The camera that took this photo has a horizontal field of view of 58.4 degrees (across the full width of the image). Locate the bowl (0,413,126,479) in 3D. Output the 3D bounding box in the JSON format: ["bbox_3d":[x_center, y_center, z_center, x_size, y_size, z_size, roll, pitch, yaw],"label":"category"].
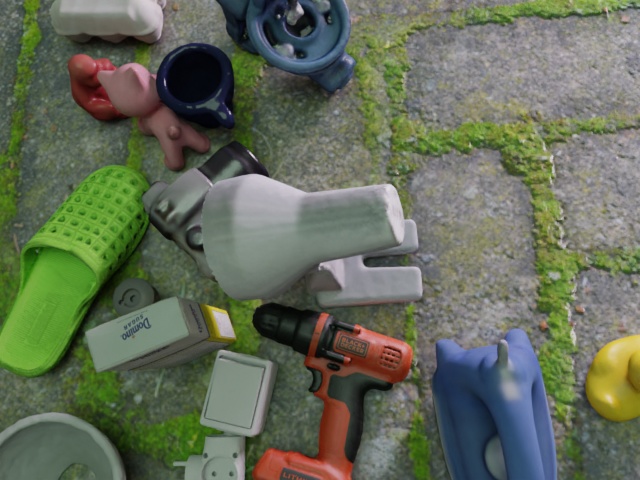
[{"bbox_3d":[-0.277,0.269,0.613,0.167,0.075,0.167,-1,76,5],"label":"bowl"}]

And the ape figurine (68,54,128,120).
[{"bbox_3d":[-0.283,-0.198,0.720,0.076,0.092,0.078,14,78,9],"label":"ape figurine"}]

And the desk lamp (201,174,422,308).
[{"bbox_3d":[0.005,0.002,0.581,0.203,0.213,0.118,-5,76,4],"label":"desk lamp"}]

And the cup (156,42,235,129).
[{"bbox_3d":[-0.133,-0.168,0.697,0.092,0.095,0.117,-38,76,-5],"label":"cup"}]

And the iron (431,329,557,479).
[{"bbox_3d":[0.185,0.216,0.549,0.118,0.141,0.258,-10,75,3],"label":"iron"}]

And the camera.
[{"bbox_3d":[-0.116,-0.041,0.661,0.143,0.101,0.137,42,83,13],"label":"camera"}]

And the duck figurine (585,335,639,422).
[{"bbox_3d":[0.327,0.140,0.583,0.104,0.086,0.077,-42,76,-5],"label":"duck figurine"}]

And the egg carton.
[{"bbox_3d":[-0.278,-0.315,0.760,0.150,0.069,0.107,1,76,6],"label":"egg carton"}]

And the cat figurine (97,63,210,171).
[{"bbox_3d":[-0.203,-0.159,0.690,0.067,0.118,0.127,-41,76,-5],"label":"cat figurine"}]

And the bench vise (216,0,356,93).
[{"bbox_3d":[-0.060,-0.267,0.650,0.207,0.220,0.121,18,78,10],"label":"bench vise"}]
